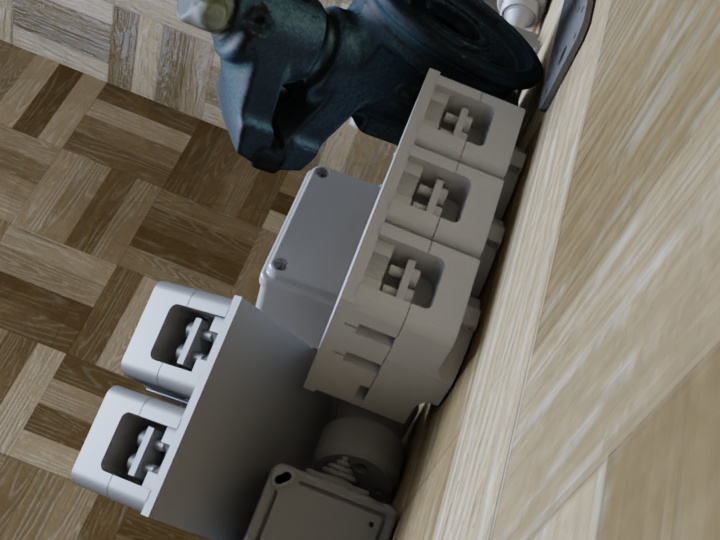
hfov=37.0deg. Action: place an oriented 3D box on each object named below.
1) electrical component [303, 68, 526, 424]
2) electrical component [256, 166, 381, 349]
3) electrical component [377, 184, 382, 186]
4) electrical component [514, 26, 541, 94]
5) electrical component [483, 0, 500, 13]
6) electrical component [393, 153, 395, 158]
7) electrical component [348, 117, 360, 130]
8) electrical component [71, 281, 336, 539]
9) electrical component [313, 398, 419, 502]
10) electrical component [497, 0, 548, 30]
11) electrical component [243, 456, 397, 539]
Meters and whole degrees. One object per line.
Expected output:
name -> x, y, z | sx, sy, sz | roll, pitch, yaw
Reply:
electrical component -> 0.032, -0.011, 0.536 | 0.089, 0.062, 0.150 | 113, 178, -55
electrical component -> 0.000, 0.000, 0.685 | 0.056, 0.109, 0.108 | 109, -179, -46
electrical component -> 0.038, -0.043, 1.011 | 0.096, 0.061, 0.061 | -36, -30, -80
electrical component -> 0.086, -0.127, 0.717 | 0.081, 0.042, 0.063 | 114, 176, -72
electrical component -> 0.098, -0.241, 0.770 | 0.109, 0.056, 0.108 | -27, -28, -39
electrical component -> 0.066, -0.117, 1.039 | 0.078, 0.058, 0.057 | -160, 94, -88
electrical component -> 0.074, -0.196, 0.924 | 0.060, 0.105, 0.186 | 128, 163, -87
electrical component -> -0.058, 0.090, 0.570 | 0.186, 0.060, 0.105 | 43, -115, -55
electrical component -> 0.003, 0.085, 0.549 | 0.045, 0.045, 0.055 | 113, 178, -46
electrical component -> 0.111, -0.182, 0.740 | 0.035, 0.035, 0.061 | 114, 175, -57
electrical component -> -0.025, 0.134, 0.508 | 0.061, 0.062, 0.096 | 116, 176, -76
